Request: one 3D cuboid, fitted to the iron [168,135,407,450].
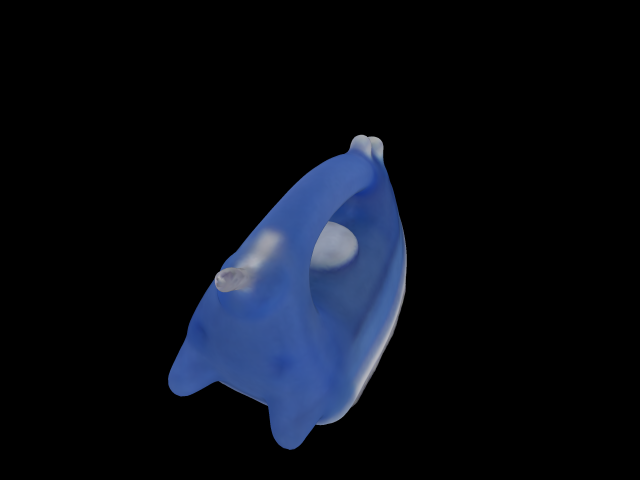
[{"bbox_3d":[0.004,0.001,0.400,0.118,0.141,0.259,19,46,19],"label":"iron"}]
